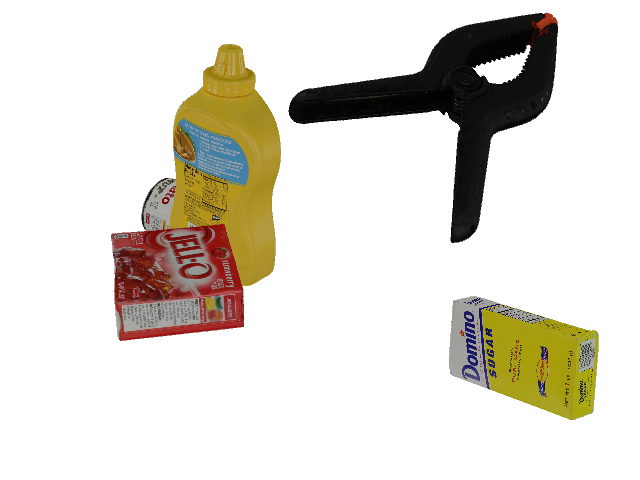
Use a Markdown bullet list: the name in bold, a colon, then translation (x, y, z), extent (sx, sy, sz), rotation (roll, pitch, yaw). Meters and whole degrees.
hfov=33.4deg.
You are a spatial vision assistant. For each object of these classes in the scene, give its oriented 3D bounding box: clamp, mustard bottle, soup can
- **clamp**: translation (0.106, -0.094, 0.761), extent (0.209, 0.165, 0.036), rotation (-32, -28, -22)
- **mustard bottle**: translation (-0.077, -0.064, 0.860), extent (0.096, 0.192, 0.058), rotation (25, 35, 32)
- **soup can**: translation (-0.133, -0.021, 1.149), extent (0.102, 0.068, 0.068), rotation (22, 10, 25)

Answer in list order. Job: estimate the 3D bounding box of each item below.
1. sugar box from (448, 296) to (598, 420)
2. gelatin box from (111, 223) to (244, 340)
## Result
- **sugar box**: translation (0.220, 0.126, 1.180), extent (0.048, 0.093, 0.177), rotation (-9, 16, -42)
- **gelatin box**: translation (-0.087, 0.022, 0.642), extent (0.073, 0.030, 0.089), rotation (-5, 28, -9)
